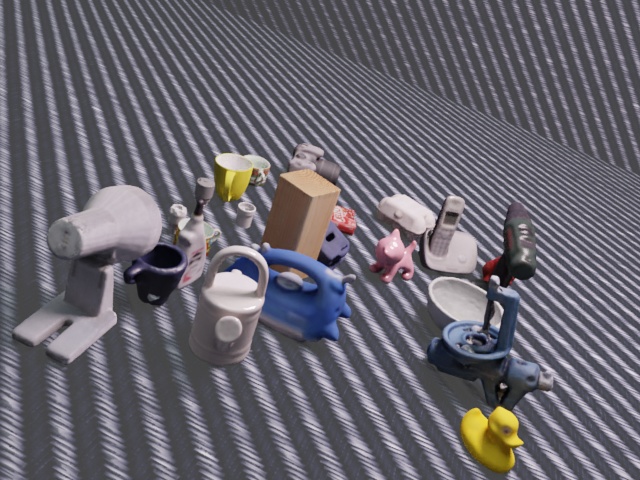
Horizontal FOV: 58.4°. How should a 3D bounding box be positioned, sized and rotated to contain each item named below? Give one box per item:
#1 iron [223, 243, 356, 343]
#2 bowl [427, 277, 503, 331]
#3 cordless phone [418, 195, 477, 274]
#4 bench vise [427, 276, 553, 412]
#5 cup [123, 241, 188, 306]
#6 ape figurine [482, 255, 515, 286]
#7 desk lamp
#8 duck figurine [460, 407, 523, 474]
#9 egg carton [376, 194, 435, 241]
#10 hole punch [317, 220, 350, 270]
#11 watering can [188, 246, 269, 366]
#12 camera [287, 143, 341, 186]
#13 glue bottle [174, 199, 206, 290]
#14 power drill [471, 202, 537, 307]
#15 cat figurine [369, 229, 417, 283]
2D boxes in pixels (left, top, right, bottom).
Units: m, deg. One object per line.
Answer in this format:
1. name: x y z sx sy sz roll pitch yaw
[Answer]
1. iron: -0.062 0.074 1.026 0.258 0.141 0.119 24 30 7
2. bowl: 0.286 0.154 1.168 0.167 0.075 0.167 15 30 -8
3. cordless phone: 0.322 -0.012 1.354 0.148 0.185 0.094 7 32 -21
4. bench vise: 0.316 0.175 1.003 0.207 0.220 0.121 20 29 1
5. cup: -0.282 0.067 0.955 0.091 0.095 0.118 31 31 19
6. ape figurine: 0.442 0.067 1.388 0.077 0.092 0.076 35 33 26
7. desk lamp: -0.338 0.037 0.851 0.118 0.213 0.203 23 30 6
8. duck figurine: 0.276 0.301 0.905 0.078 0.086 0.104 -2 36 -33
9. egg carton: 0.223 -0.061 1.494 0.150 0.069 0.107 36 33 27
10. hole punch: 0.011 0.004 1.237 0.101 0.091 0.109 28 31 15
11. watering can: -0.135 0.098 0.889 0.101 0.194 0.172 1 34 -29
12. camera: -0.014 -0.191 1.539 0.137 0.101 0.143 18 29 -2
13. glue bottle: -0.227 0.003 1.014 0.037 0.173 0.078 27 30 14
14. power drill: 0.419 0.045 1.292 0.075 0.208 0.229 18 29 -3
15. cat figurine: 0.165 0.030 1.258 0.128 0.118 0.067 -8 39 -39
